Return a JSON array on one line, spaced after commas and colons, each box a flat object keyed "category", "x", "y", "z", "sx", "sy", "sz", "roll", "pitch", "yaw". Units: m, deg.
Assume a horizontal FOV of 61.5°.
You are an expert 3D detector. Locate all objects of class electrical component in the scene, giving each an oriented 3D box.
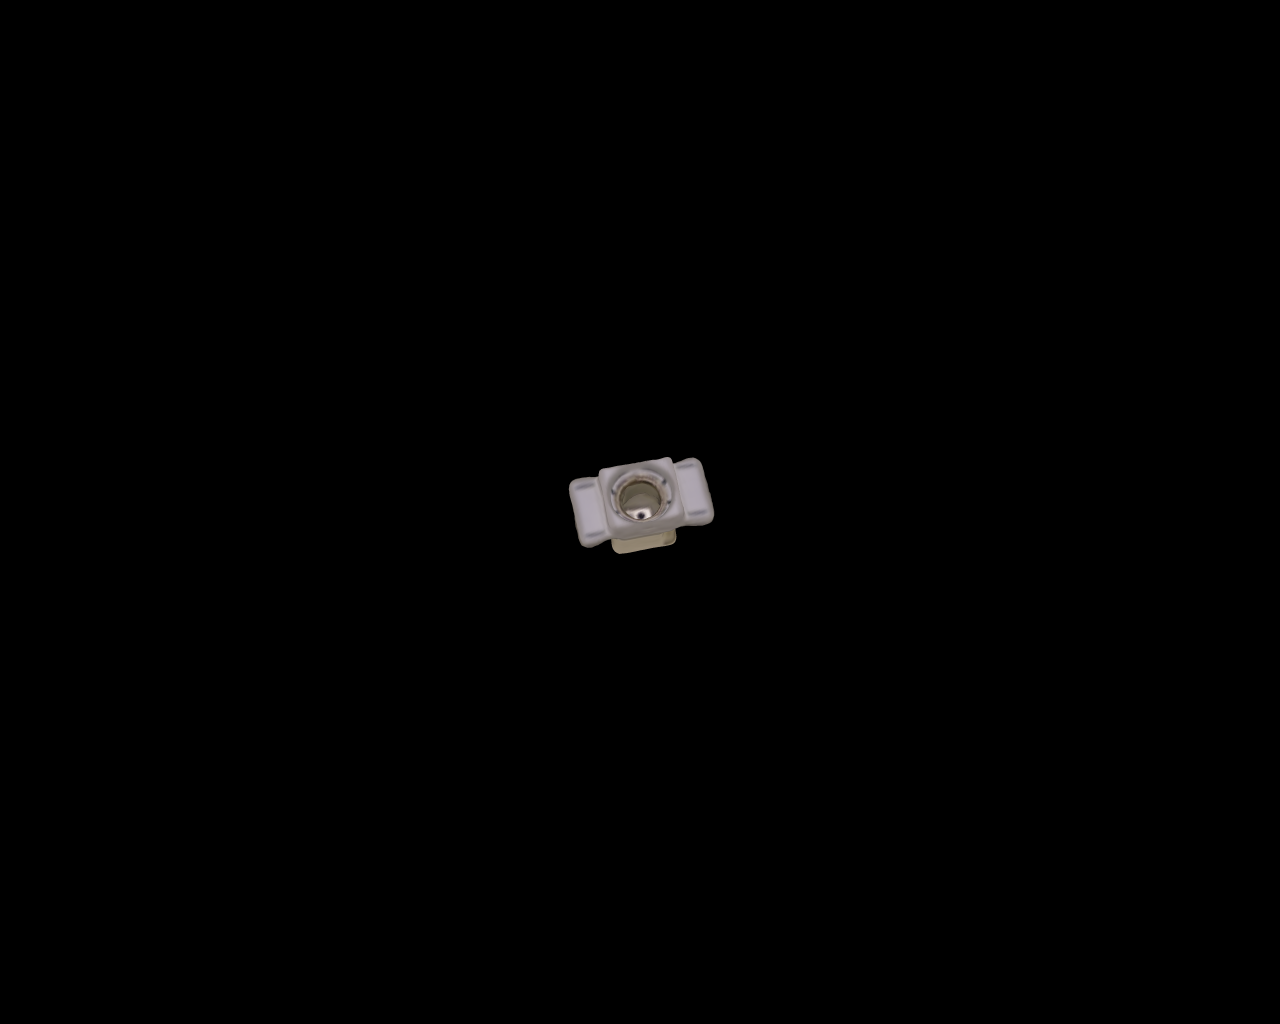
[{"category": "electrical component", "x": 0.001, "y": -0.003, "z": 0.650, "sx": 0.081, "sy": 0.042, "sz": 0.063, "roll": -10, "pitch": -19, "yaw": -3}]
